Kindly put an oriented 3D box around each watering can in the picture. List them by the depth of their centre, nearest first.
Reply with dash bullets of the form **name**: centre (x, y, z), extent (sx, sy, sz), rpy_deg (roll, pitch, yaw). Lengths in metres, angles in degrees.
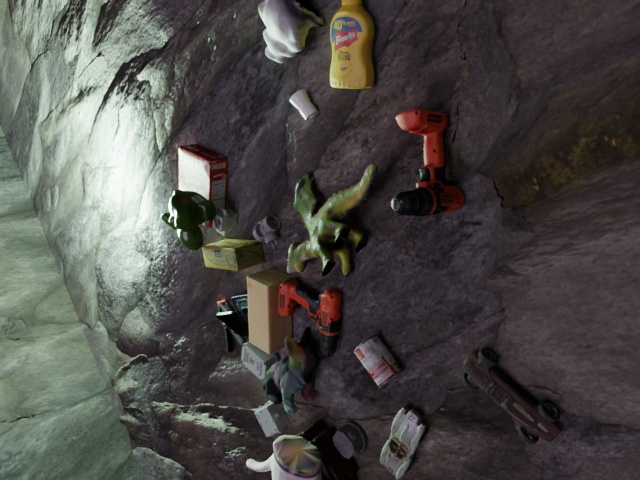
- **watering can**: centre (-0.092, 0.625, 1.383), extent (0.350, 0.105, 0.221), rpy_deg (19, 116, 41)

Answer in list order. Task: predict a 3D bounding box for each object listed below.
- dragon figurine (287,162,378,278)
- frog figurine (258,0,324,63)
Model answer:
- **dragon figurine**: centre (0.004, -0.060, 1.190), extent (0.247, 0.123, 0.401), rpy_deg (48, 132, 35)
- **frog figurine**: centre (-0.085, -0.466, 1.128), extent (0.157, 0.125, 0.137), rpy_deg (-37, 96, 34)
